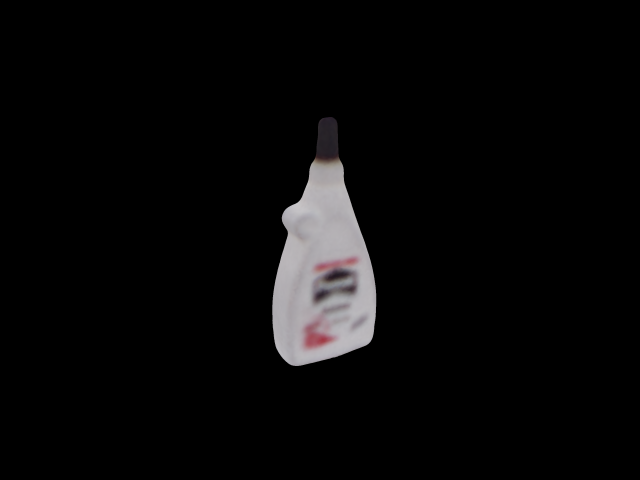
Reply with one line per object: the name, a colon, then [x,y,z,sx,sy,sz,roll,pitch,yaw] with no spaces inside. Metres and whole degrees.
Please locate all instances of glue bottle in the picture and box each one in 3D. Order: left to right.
glue bottle: [0.004,0.001,0.400,0.078,0.173,0.037,-13,26,-29]
